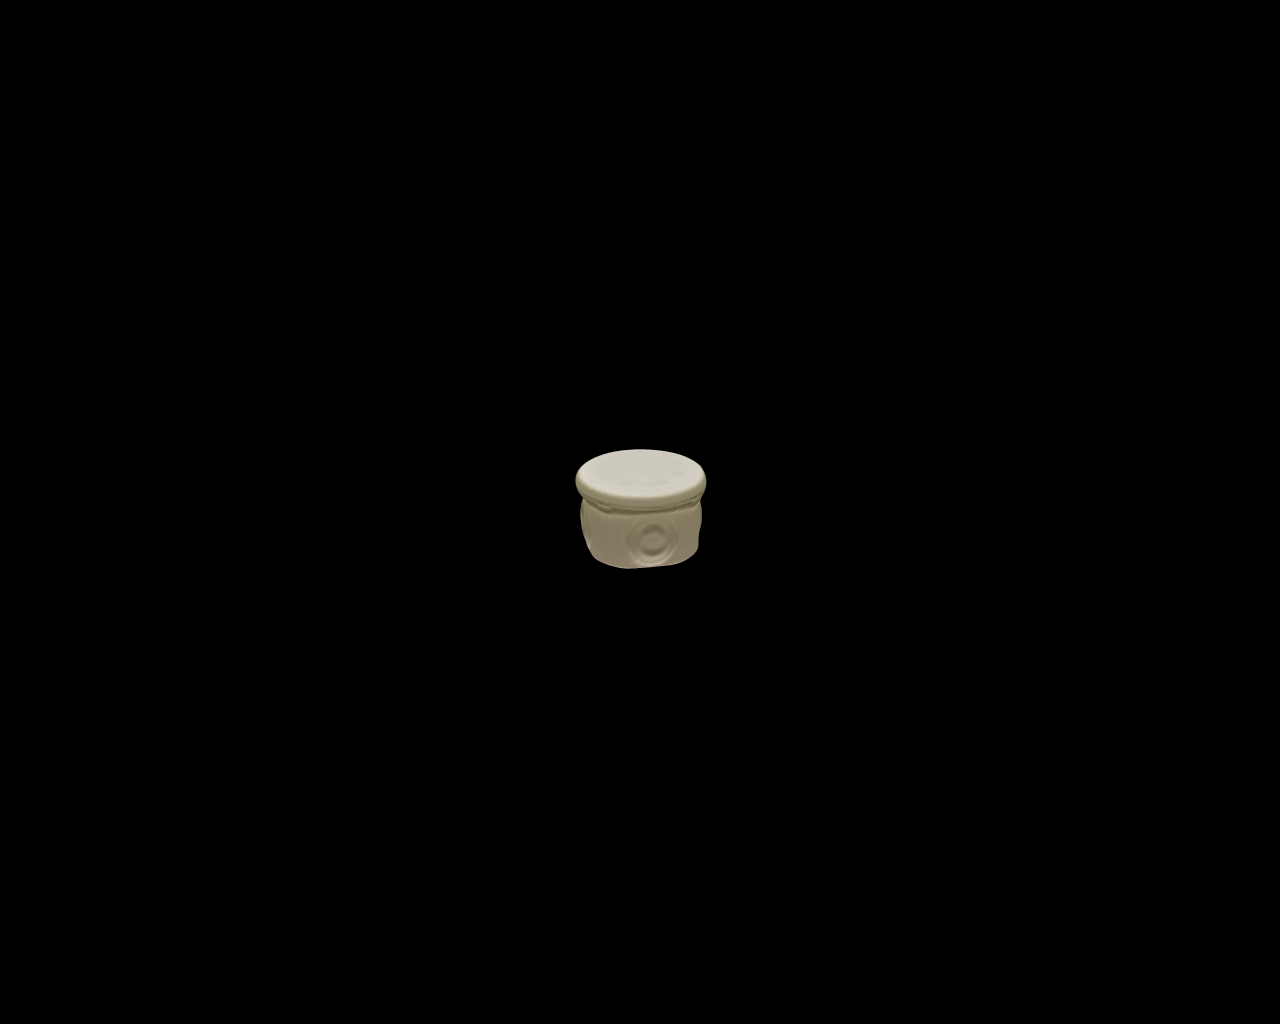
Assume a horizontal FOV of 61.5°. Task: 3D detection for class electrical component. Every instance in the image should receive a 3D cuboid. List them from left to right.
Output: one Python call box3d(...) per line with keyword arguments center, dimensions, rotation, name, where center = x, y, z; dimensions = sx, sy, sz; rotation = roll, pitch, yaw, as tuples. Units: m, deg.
box3d(center=(0.001, -0.003, 0.650), dimensions=(0.080, 0.050, 0.080), rotation=(0, 24, 0), name="electrical component")
